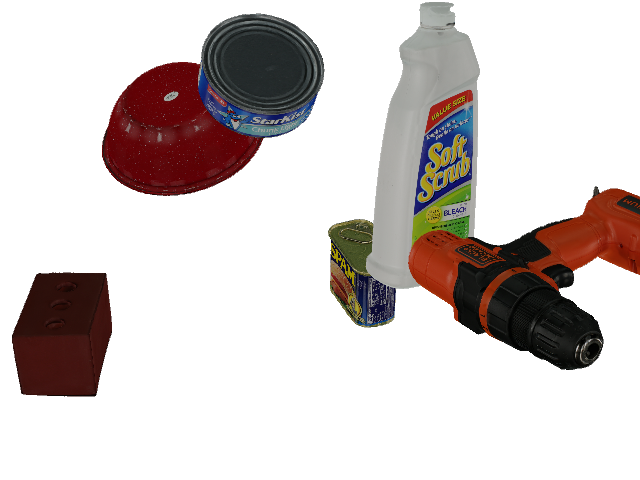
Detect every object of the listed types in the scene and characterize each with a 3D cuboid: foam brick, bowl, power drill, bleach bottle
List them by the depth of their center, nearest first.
[{"bbox_3d":[-0.178,0.065,0.742,0.053,0.051,0.078,0,31,-2],"label":"foam brick"},{"bbox_3d":[0.183,0.022,0.764,0.187,0.057,0.185,-14,28,-26],"label":"power drill"},{"bbox_3d":[0.095,-0.087,0.970,0.102,0.251,0.068,-12,23,-28],"label":"bleach bottle"},{"bbox_3d":[-0.135,-0.118,1.009,0.162,0.162,0.055,0,-40,10],"label":"bowl"}]

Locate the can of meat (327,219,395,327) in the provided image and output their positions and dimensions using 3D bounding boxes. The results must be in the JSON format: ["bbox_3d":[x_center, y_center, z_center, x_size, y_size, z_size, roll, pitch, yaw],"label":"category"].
[{"bbox_3d":[0.048,0.039,1.224,0.057,0.084,0.102,-14,38,-18],"label":"can of meat"}]

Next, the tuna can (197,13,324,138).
[{"bbox_3d":[-0.042,-0.114,0.744,0.086,0.086,0.034,0,-29,-14],"label":"tuna can"}]
